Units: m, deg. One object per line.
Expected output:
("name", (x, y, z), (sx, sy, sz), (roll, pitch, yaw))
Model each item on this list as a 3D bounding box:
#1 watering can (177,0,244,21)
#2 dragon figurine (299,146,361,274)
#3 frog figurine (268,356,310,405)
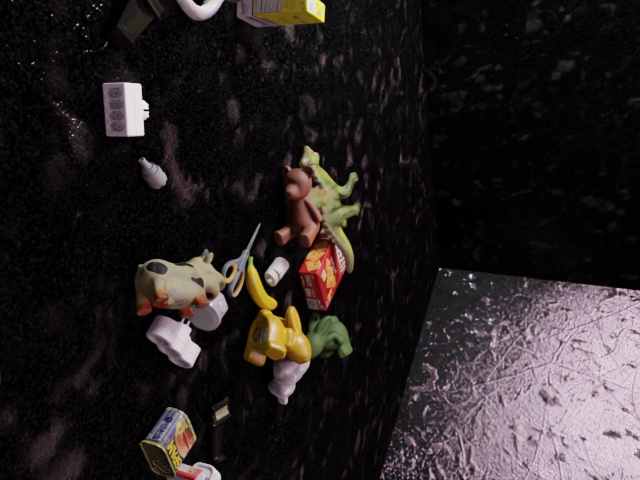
("watering can", (-0.209, -0.579, 0.942), (0.226, 0.104, 0.344), (-25, 118, -65))
("dragon figurine", (0.005, -0.078, 1.540), (0.244, 0.122, 0.408), (-10, 98, -37))
("frog figurine", (-0.086, 0.368, 1.405), (0.137, 0.122, 0.160), (60, 25, -83))
